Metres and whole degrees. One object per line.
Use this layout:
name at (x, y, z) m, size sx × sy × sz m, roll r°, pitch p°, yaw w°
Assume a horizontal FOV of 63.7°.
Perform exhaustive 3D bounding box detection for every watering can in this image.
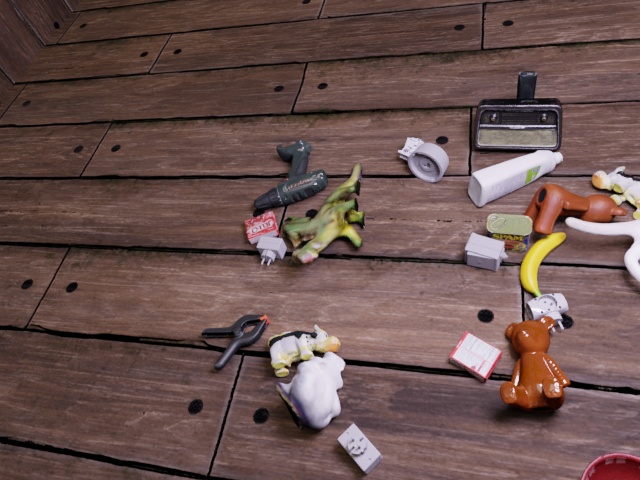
watering can at (0.746, 0.002, 1.137) m, size 0.351 × 0.102 × 0.227 m, roll 41°, pitch 72°, yaw 21°

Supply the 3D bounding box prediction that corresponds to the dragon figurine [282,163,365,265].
dragon figurine at (0.004, -0.072, 1.425) m, size 0.242 × 0.119 × 0.420 m, roll -11°, pitch 36°, yaw 15°

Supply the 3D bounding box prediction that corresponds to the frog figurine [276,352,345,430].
frog figurine at (0.001, 0.321, 1.115) m, size 0.161 × 0.121 × 0.138 m, roll -32°, pitch 85°, yaw -20°
